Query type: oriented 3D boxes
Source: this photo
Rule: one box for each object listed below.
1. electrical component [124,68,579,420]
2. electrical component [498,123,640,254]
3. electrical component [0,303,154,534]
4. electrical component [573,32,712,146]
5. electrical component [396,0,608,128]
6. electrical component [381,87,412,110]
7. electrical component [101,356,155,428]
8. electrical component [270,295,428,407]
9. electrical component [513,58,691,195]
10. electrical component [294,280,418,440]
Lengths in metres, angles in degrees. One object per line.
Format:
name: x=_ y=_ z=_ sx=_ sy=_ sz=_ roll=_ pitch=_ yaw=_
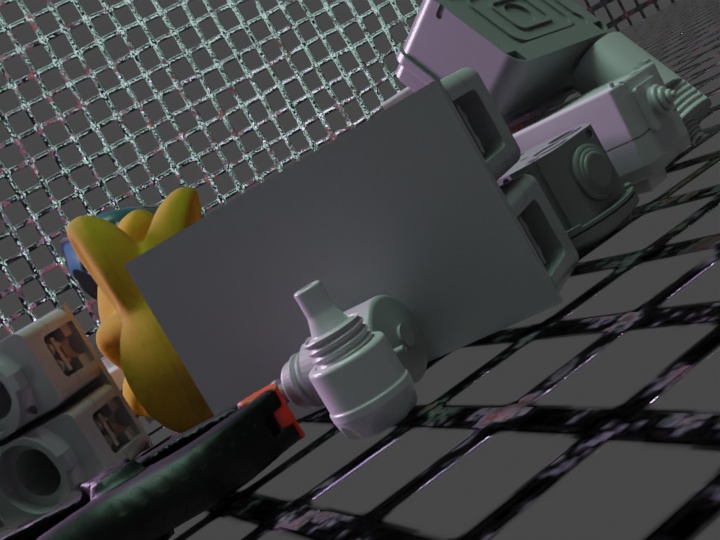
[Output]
electrical component: x=-0.005 y=-0.004 z=0.509 sx=0.186 sy=0.105 sz=0.060 roll=-27 pitch=6 yaw=28
electrical component: x=0.095 y=-0.035 z=0.544 sx=0.080 sy=0.051 sz=0.080 roll=-30 pitch=6 yaw=3
electrical component: x=-0.241 y=0.113 z=0.683 sx=0.186 sy=0.105 sz=0.060 roll=-28 pitch=6 yaw=23
electrical component: x=0.170 y=-0.101 z=0.638 sx=0.043 sy=0.081 sz=0.043 roll=-32 pitch=-30 yaw=-21
electrical component: x=0.085 y=-0.132 z=0.648 sx=0.113 sy=0.078 sz=0.057 roll=-28 pitch=-28 yaw=-45
electrical component: x=0.075 y=-0.108 z=0.926 sx=0.063 sy=0.121 sz=0.078 roll=-31 pitch=5 yaw=15
electrical component: x=-0.171 y=0.086 z=0.817 sx=0.050 sy=0.055 sz=0.089 roll=-32 pitch=6 yaw=-14
electrical component: x=-0.007 y=0.040 z=0.466 sx=0.078 sy=0.040 sz=0.040 roll=-27 pitch=7 yaw=32
electrical component: x=0.136 y=-0.070 z=0.594 sx=0.096 sy=0.061 sz=0.062 roll=-23 pitch=7 yaw=41
electrical component: x=-0.005 y=0.033 z=0.415 sx=0.035 sy=0.061 sz=0.035 roll=-30 pitch=6 yaw=3
